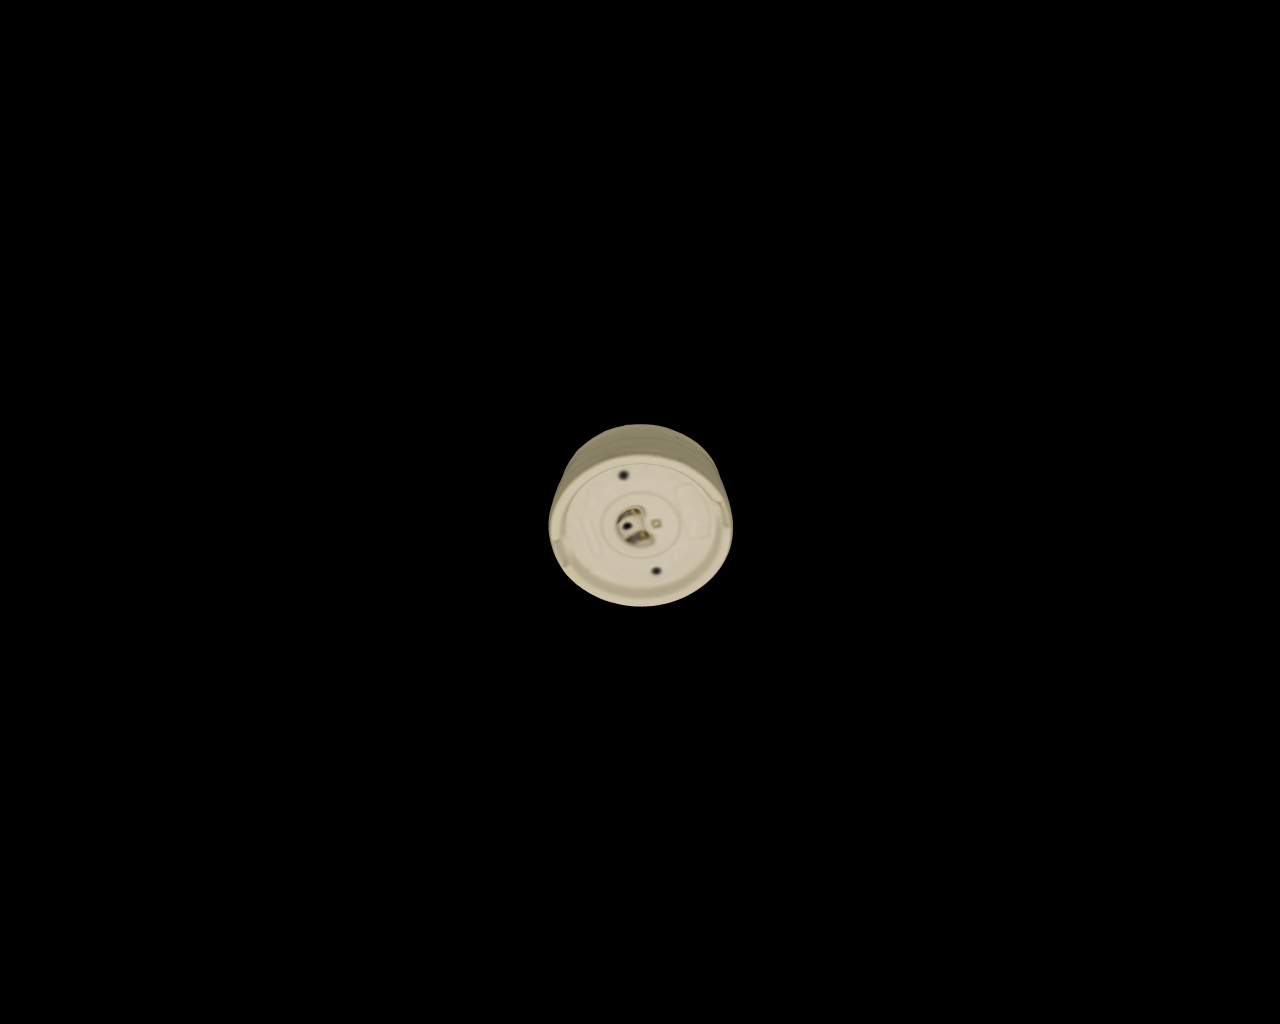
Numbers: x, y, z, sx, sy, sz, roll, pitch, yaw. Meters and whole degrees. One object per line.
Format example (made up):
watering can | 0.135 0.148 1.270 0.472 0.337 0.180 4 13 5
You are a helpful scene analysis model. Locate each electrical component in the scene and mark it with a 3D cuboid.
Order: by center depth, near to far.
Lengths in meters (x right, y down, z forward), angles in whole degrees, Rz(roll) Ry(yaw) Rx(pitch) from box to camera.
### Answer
electrical component | 0.001 -0.003 0.650 0.108 0.108 0.060 0 32 0
